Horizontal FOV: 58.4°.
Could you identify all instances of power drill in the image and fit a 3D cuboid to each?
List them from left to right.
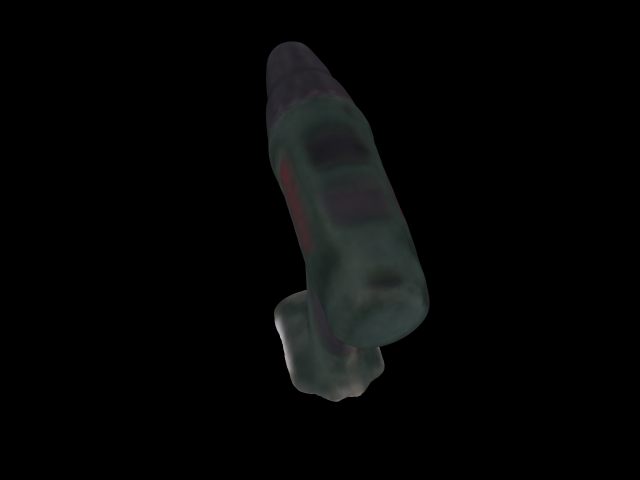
[{"bbox_3d":[0.004,0.001,0.400,0.076,0.208,0.229,-11,43,-12],"label":"power drill"}]
